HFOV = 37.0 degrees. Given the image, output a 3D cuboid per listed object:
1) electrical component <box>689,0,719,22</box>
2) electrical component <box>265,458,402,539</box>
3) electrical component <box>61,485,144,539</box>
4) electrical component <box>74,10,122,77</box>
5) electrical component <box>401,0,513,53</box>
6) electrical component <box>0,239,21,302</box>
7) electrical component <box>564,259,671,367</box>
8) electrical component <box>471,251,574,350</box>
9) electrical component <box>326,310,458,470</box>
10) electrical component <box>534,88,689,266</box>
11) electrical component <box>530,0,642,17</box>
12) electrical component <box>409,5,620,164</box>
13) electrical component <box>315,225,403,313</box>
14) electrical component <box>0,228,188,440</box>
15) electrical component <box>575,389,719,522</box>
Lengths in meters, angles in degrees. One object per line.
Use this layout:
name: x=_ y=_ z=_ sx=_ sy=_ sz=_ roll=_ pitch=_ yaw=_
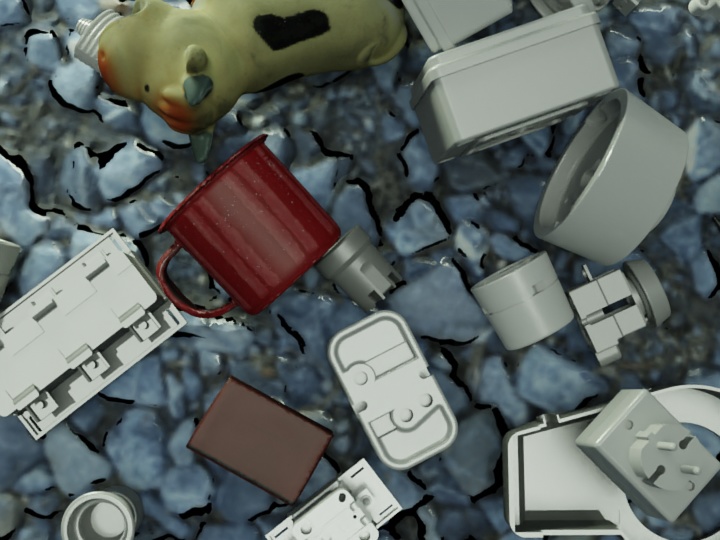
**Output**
electrical component: x=0.257 y=-0.203 z=0.725 sx=0.066 sy=0.055 sz=0.048 roll=-41 pitch=89 yaw=-5
electrical component: x=-0.016 y=0.162 z=0.684 sx=0.081 sy=0.064 sz=0.042 roll=-38 pitch=90 yaw=-5
electrical component: x=-0.158 y=0.157 z=0.676 sx=0.044 sy=0.065 sz=0.044 roll=0 pitch=87 yaw=-2
electrical component: x=-0.151 y=-0.140 z=0.708 sx=0.081 sy=0.043 sz=0.043 roll=32 pitch=85 yaw=0
electrical component: x=0.048 y=-0.204 z=0.672 sx=0.056 sy=0.108 sz=0.108 roll=-27 pitch=109 yaw=18
electrical component: x=-0.252 y=0.000 z=0.688 sx=0.055 sy=0.055 sz=0.047 roll=17 pitch=89 yaw=-2
electrical component: x=0.171 y=0.023 z=0.712 sx=0.055 sy=0.048 sz=0.066 roll=-25 pitch=87 yaw=3
electrical component: x=0.108 y=0.021 z=0.704 sx=0.055 sy=0.055 sz=0.047 roll=-28 pitch=92 yaw=-4
electrical component: x=0.019 y=0.076 z=0.693 sx=0.054 sy=0.059 sz=0.095 roll=-27 pitch=88 yaw=-5
electrical component: x=0.165 y=-0.054 z=0.688 sx=0.060 sy=0.108 sz=0.108 roll=28 pitch=85 yaw=-7
electrical component: x=0.148 y=-0.195 z=0.719 sx=0.057 sy=0.058 sz=0.078 roll=-44 pitch=89 yaw=-7
electrical component: x=0.094 y=-0.115 z=0.686 sx=0.109 sy=0.109 sz=0.056 roll=-20 pitch=90 yaw=-4
electrical component: x=0.000 y=0.000 z=0.708 sx=0.040 sy=0.040 sz=0.046 roll=-44 pitch=94 yaw=-5
electrical component: x=-0.184 y=0.040 z=0.684 sx=0.121 sy=0.063 sz=0.078 roll=-38 pitch=89 yaw=-5
electrical component: x=0.175 y=0.108 z=0.628 sx=0.066 sy=0.077 sz=0.047 roll=45 pitch=80 yaw=0
